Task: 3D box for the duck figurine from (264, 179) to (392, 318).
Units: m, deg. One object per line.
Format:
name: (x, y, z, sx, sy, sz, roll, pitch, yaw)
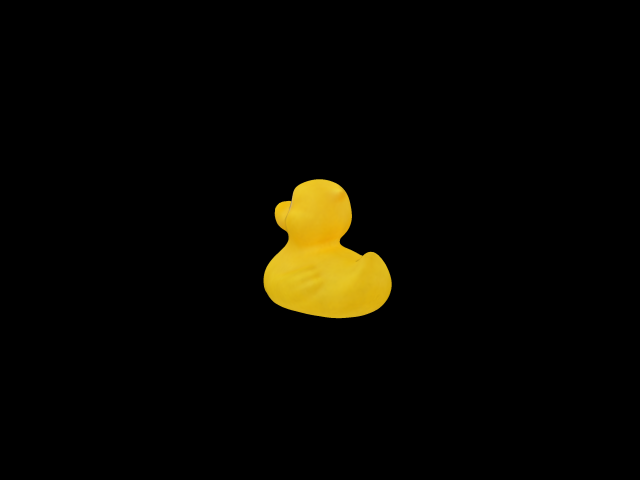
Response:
duck figurine: (0.004, 0.001, 0.400, 0.078, 0.086, 0.104, -14, 20, -41)
